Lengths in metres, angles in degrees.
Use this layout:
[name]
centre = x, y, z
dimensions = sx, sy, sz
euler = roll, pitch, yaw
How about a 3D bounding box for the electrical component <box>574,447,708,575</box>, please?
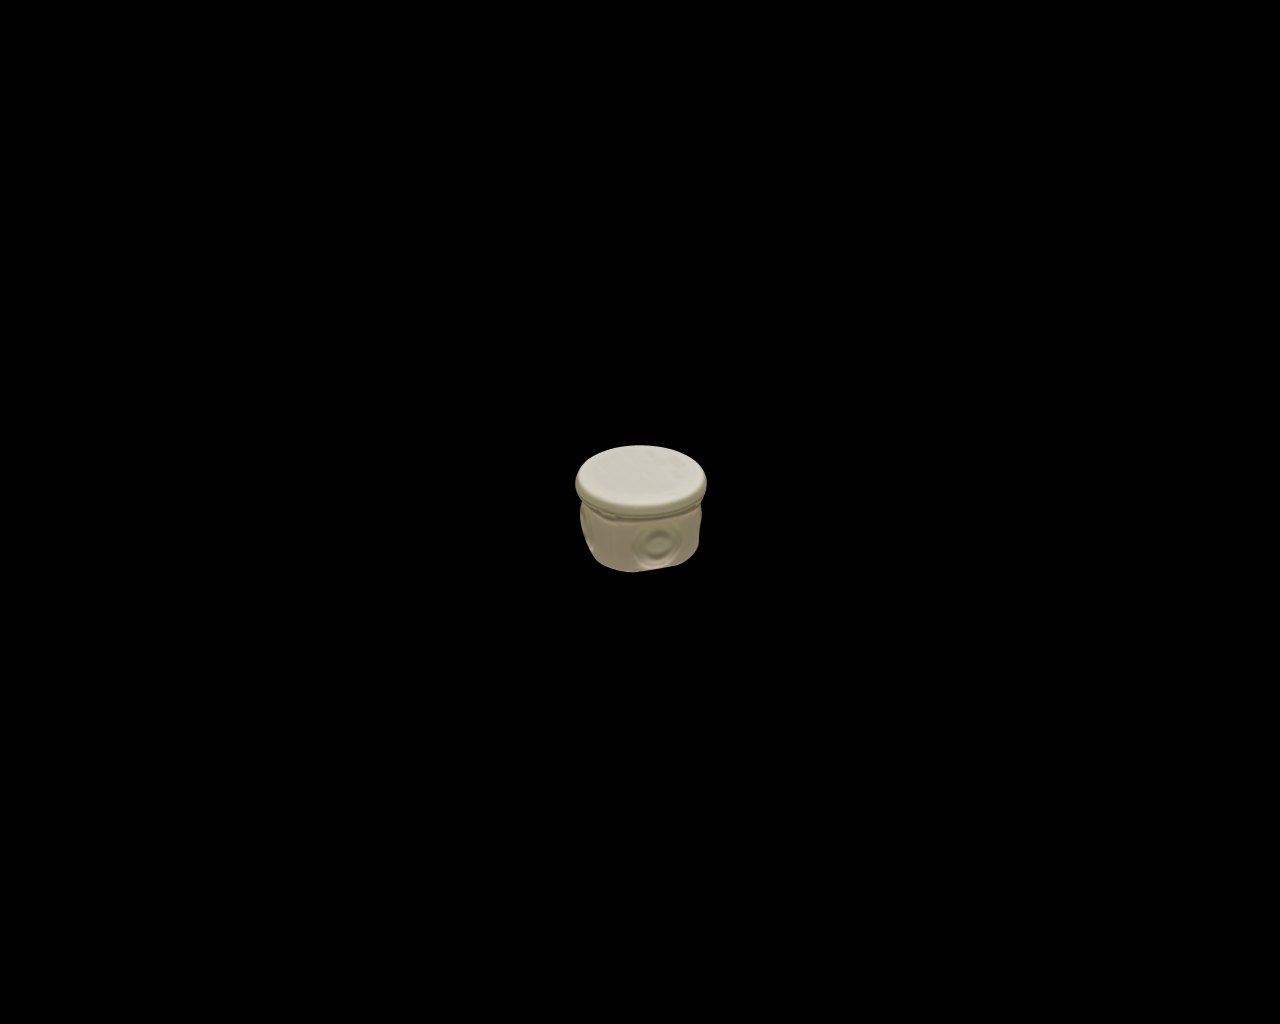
[electrical component]
centre = 0.001, -0.003, 0.650
dimensions = 0.080, 0.050, 0.080
euler = 0, 31, 0
